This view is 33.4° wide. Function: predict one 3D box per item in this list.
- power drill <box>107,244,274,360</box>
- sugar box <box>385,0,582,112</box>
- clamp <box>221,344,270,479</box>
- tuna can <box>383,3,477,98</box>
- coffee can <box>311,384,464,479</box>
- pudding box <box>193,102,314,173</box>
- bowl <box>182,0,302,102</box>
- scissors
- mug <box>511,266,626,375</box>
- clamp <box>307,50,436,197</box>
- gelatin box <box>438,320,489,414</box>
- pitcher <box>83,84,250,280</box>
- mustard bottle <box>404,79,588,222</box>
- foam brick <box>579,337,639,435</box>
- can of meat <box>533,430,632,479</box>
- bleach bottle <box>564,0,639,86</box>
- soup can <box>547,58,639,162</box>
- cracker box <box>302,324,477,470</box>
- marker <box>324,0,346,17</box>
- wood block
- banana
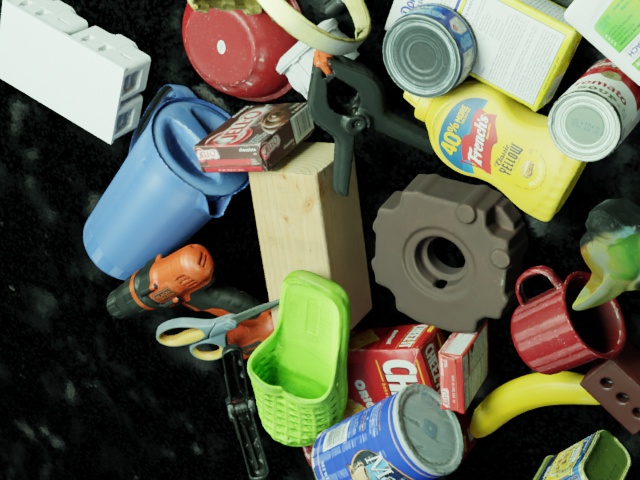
[{"bbox_3d":[-0.146,0.084,1.305,0.187,0.057,0.185,30,142,-32],"label":"power drill"},{"bbox_3d":[0.156,-0.206,1.019,0.176,0.048,0.093,34,130,17],"label":"sugar box"},{"bbox_3d":[-0.096,0.219,1.333,0.210,0.036,0.164,118,139,-78],"label":"clamp"},{"bbox_3d":[0.103,-0.179,1.017,0.086,0.033,0.086,19,127,27],"label":"tuna can"},{"bbox_3d":[0.074,0.232,1.181,0.141,0.102,0.103,-35,93,37],"label":"coffee can"},{"bbox_3d":[-0.070,-0.113,1.172,0.090,0.113,0.039,2,119,32],"label":"pudding box"},{"bbox_3d":[-0.095,-0.220,1.168,0.162,0.055,0.162,16,123,25],"label":"bowl"},{"bbox_3d":[-0.102,0.108,1.266,0.202,0.016,0.096,-12,141,27],"label":"scissors"},{"bbox_3d":[0.243,0.080,1.090,0.117,0.093,0.082,53,135,-4],"label":"mug"},{"bbox_3d":[0.048,-0.126,1.087,0.120,0.039,0.171,-22,130,3],"label":"clamp"},{"bbox_3d":[0.158,0.136,1.174,0.030,0.089,0.073,8,119,26],"label":"gelatin box"},{"bbox_3d":[-0.193,-0.060,1.283,0.145,0.149,0.243,38,134,-10],"label":"pitcher"},{"bbox_3d":[0.168,-0.104,1.058,0.192,0.058,0.096,32,126,15],"label":"mustard bottle"},{"bbox_3d":[0.319,0.151,1.102,0.078,0.051,0.053,43,130,5],"label":"foam brick"},{"bbox_3d":[0.281,0.260,1.156,0.057,0.101,0.084,49,128,2],"label":"can of meat"},{"bbox_3d":[0.337,-0.151,0.921,0.251,0.068,0.103,41,126,4],"label":"bleach bottle"},{"bbox_3d":[0.254,-0.119,0.965,0.069,0.102,0.068,16,122,26],"label":"soup can"},{"bbox_3d":[0.060,0.191,1.280,0.214,0.072,0.164,-7,111,35],"label":"cracker box"},{"bbox_3d":[0.046,-0.262,1.076,0.121,0.020,0.020,-32,95,40],"label":"marker"},{"bbox_3d":[-0.009,0.002,1.209,0.090,0.090,0.206,7,119,30],"label":"wood block"},{"bbox_3d":[0.238,0.180,1.181,0.198,0.037,0.069,-17,103,38],"label":"banana"}]
